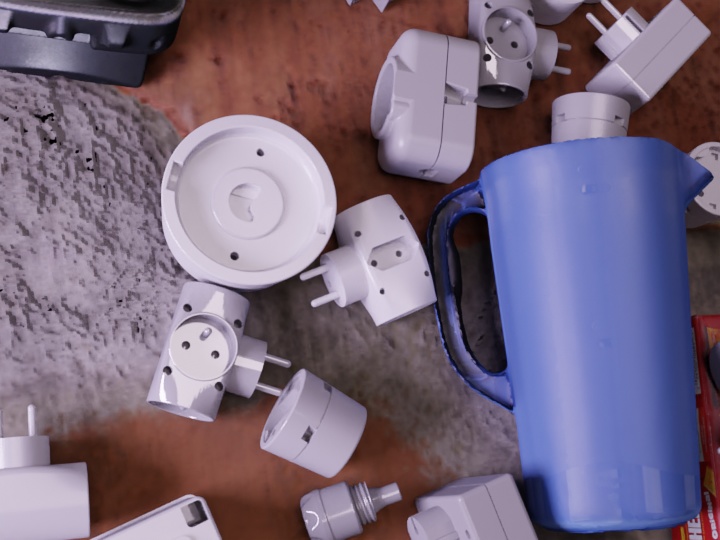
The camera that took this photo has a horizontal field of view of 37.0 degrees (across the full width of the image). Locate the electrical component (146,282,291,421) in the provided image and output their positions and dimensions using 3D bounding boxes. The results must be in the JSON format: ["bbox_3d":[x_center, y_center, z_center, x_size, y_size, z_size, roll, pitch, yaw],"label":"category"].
[{"bbox_3d":[-0.083,0.056,0.667,0.079,0.044,0.077,19,73,-11],"label":"electrical component"}]

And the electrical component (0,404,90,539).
[{"bbox_3d":[-0.197,0.118,0.619,0.077,0.044,0.079,-2,78,-17],"label":"electrical component"}]

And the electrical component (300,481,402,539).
[{"bbox_3d":[-0.004,0.147,0.668,0.061,0.035,0.035,-18,83,-4],"label":"electrical component"}]

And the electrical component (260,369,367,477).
[{"bbox_3d":[-0.028,0.097,0.669,0.047,0.055,0.055,30,71,-12],"label":"electrical component"}]

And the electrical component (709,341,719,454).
[{"bbox_3d":[0.256,0.107,0.671,0.074,0.052,0.138,-23,85,-18],"label":"electrical component"}]

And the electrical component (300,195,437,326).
[{"bbox_3d":[0.000,0.000,0.704,0.079,0.043,0.077,-22,84,-19],"label":"electrical component"}]

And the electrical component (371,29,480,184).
[{"bbox_3d":[0.044,-0.113,0.737,0.059,0.054,0.095,9,75,-14],"label":"electrical component"}]

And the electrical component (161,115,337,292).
[{"bbox_3d":[-0.074,-0.037,0.682,0.108,0.060,0.108,4,76,-15],"label":"electrical component"}]

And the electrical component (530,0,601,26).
[{"bbox_3d":[0.183,-0.237,0.796,0.138,0.074,0.052,-31,87,-20],"label":"electrical component"}]

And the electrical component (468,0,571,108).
[{"bbox_3d":[0.116,-0.158,0.774,0.079,0.044,0.077,7,76,-15],"label":"electrical component"}]

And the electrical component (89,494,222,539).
[{"bbox_3d":[-0.121,0.200,0.616,0.109,0.056,0.108,-22,84,-20],"label":"electrical component"}]

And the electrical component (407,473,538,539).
[{"bbox_3d":[0.054,0.162,0.661,0.076,0.083,0.047,-20,83,-19],"label":"electrical component"}]

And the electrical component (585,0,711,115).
[{"bbox_3d":[0.201,-0.169,0.800,0.075,0.047,0.083,45,70,-1],"label":"electrical component"}]

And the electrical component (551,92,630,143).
[{"bbox_3d":[0.164,-0.095,0.769,0.055,0.055,0.047,9,79,-14],"label":"electrical component"}]

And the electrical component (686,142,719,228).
[{"bbox_3d":[0.250,-0.060,0.788,0.055,0.047,0.055,4,76,-15],"label":"electrical component"}]

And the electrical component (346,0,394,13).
[{"bbox_3d":[0.020,-0.227,0.765,0.081,0.042,0.063,-34,85,-21],"label":"electrical component"}]
